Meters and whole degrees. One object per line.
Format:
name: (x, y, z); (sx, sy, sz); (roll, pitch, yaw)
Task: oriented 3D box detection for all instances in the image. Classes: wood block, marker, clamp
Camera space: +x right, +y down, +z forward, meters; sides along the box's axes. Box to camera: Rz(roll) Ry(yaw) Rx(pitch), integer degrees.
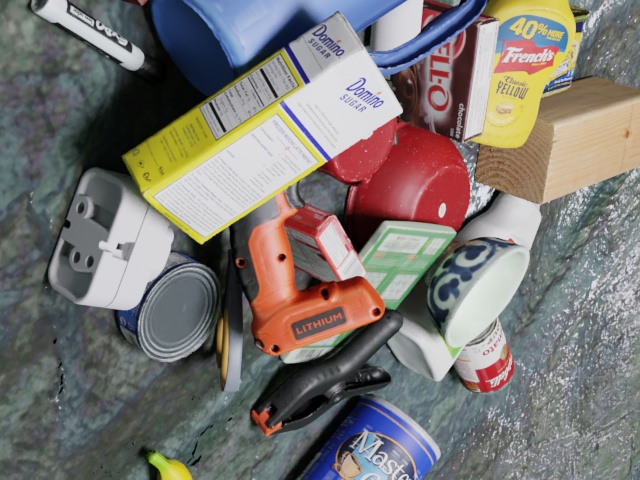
wood block: (0.272, -0.114, 1.174); (0.205, 0.090, 0.091); (-18, 123, -42)
marker: (-0.148, -0.138, 0.737); (0.121, 0.020, 0.020); (30, 87, -52)
clamp: (0.013, 0.132, 1.037); (0.171, 0.039, 0.120); (-24, 140, -33)

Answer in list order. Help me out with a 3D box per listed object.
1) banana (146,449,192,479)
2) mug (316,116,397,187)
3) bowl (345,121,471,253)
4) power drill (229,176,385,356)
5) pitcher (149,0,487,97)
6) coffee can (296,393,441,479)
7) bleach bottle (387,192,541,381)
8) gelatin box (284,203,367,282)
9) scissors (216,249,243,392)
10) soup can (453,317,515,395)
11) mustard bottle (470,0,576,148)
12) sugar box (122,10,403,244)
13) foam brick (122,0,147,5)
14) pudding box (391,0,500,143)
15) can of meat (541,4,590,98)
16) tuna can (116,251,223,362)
banana: (-0.152, 0.274, 0.954); (0.069, 0.037, 0.198); (11, 101, -33)
mug: (0.012, -0.089, 0.897); (0.093, 0.082, 0.117); (-44, 138, -24)
bowl: (0.098, -0.038, 1.046); (0.161, 0.055, 0.162); (-26, 129, -38)
power drill: (-0.015, -0.018, 0.823); (0.184, 0.057, 0.187); (-20, 101, 2)
pitcher: (0.004, -0.196, 0.784); (0.242, 0.149, 0.145); (-40, 139, -22)
coffee can: (0.043, 0.244, 1.101); (0.140, 0.103, 0.102); (-49, 139, -18)
bleach bottle: (0.167, 0.027, 1.156); (0.250, 0.068, 0.102); (-51, 140, -19)
gelatin box: (-0.006, 0.001, 0.934); (0.030, 0.073, 0.089); (-51, 139, -18)
scissors: (-0.074, 0.027, 0.904); (0.016, 0.096, 0.202); (4, 81, -12)
soup can: (0.179, 0.121, 1.217); (0.068, 0.069, 0.102); (-48, 138, -19)
mustard bottle: (0.189, -0.184, 1.020); (0.096, 0.058, 0.192); (11, 120, -21)
sugar box: (-0.037, -0.074, 0.732); (0.176, 0.048, 0.093); (-34, 152, 6)
foam brick: (-0.121, -0.204, 0.705); (0.078, 0.051, 0.053); (-51, 139, -16)
pudding box: (0.110, -0.155, 0.965); (0.039, 0.090, 0.113); (-24, 127, -40)
can of meat: (0.226, -0.196, 1.101); (0.101, 0.058, 0.084); (-20, 126, -41)
tuna can: (-0.122, 0.053, 0.863); (0.085, 0.034, 0.086); (-26, 128, -38)
